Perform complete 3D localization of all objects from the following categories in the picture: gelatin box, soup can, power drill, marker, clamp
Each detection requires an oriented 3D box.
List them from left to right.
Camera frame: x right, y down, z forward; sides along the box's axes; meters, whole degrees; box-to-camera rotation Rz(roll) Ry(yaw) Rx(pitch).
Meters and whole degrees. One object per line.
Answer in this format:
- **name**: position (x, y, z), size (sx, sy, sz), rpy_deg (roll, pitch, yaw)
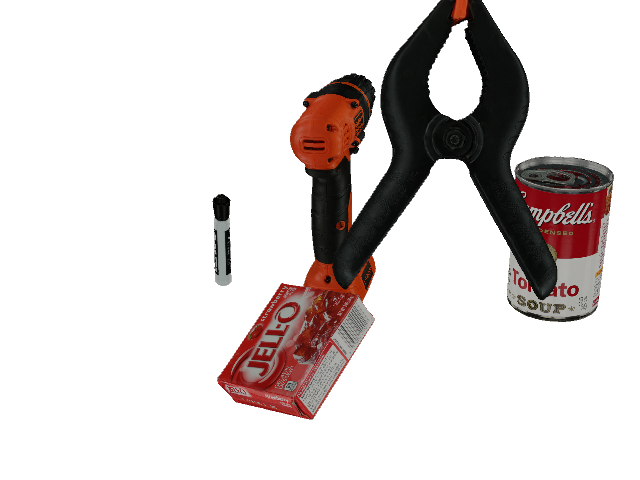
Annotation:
- **marker**: position (-0.108, 0.000, 1.177), size (0.020, 0.121, 0.020), rpy_deg (2, 39, -2)
- **gelatin box**: position (-0.017, 0.073, 0.717), size (0.073, 0.089, 0.030), rpy_deg (6, -39, 43)
- **power drill**: position (0.017, -0.048, 0.961), size (0.057, 0.188, 0.184), rpy_deg (2, 22, 15)
- **clamp**: position (0.061, -0.048, 0.574), size (0.120, 0.171, 0.039), rpy_deg (-6, 1, -4)
- **soup can**: position (0.170, -0.002, 0.764), size (0.068, 0.102, 0.068), rpy_deg (0, 24, 0)
